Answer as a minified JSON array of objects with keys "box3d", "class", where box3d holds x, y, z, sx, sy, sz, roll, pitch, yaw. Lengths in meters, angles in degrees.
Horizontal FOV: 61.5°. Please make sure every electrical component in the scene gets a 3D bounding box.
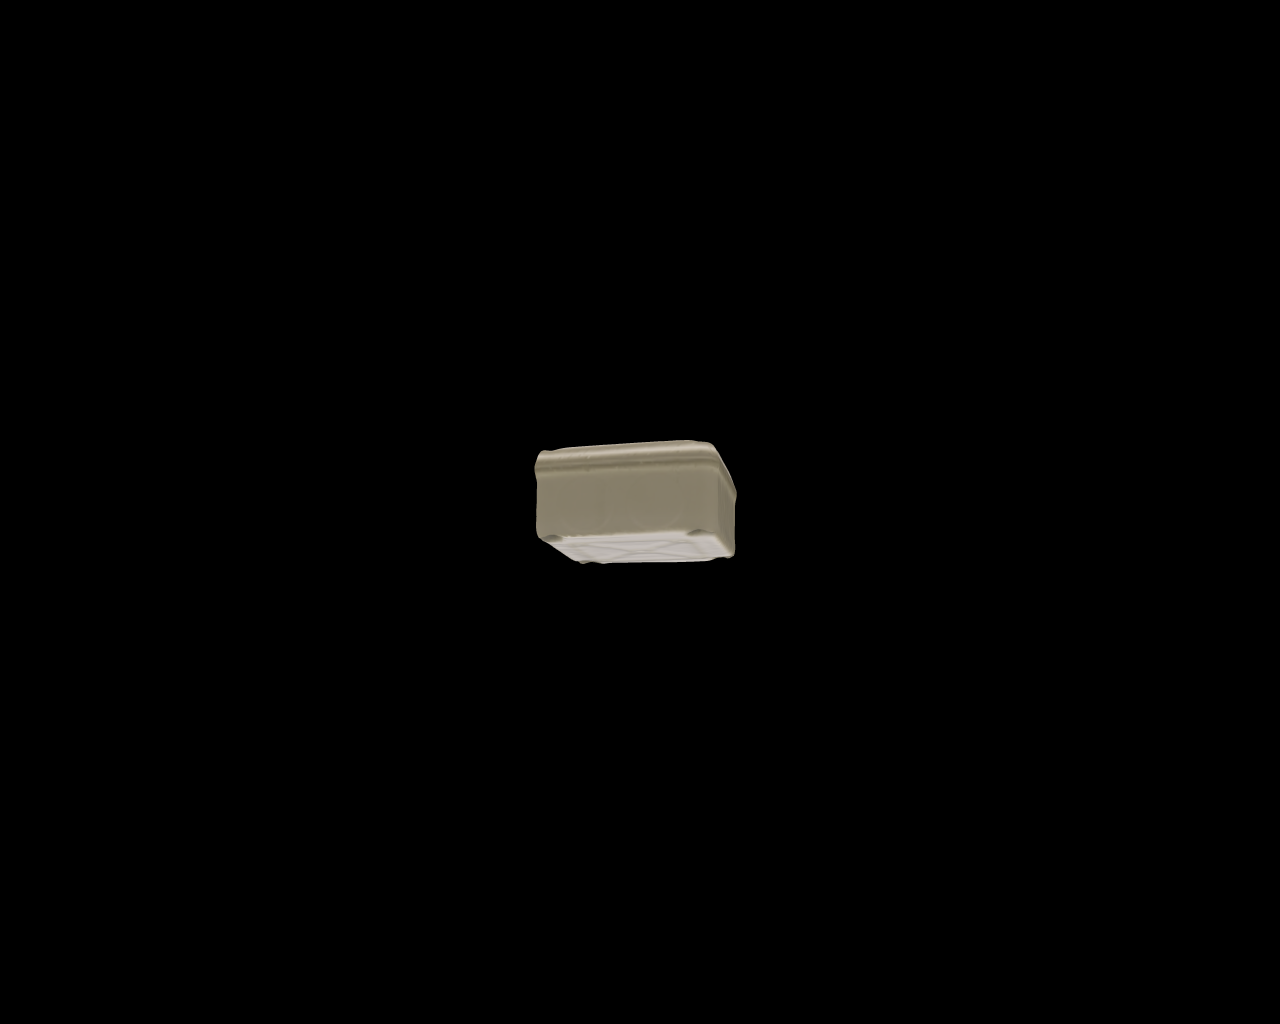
[{"box3d":[0.001,-0.003,0.650,0.109,0.056,0.108,-2,-12,11],"class":"electrical component"}]
